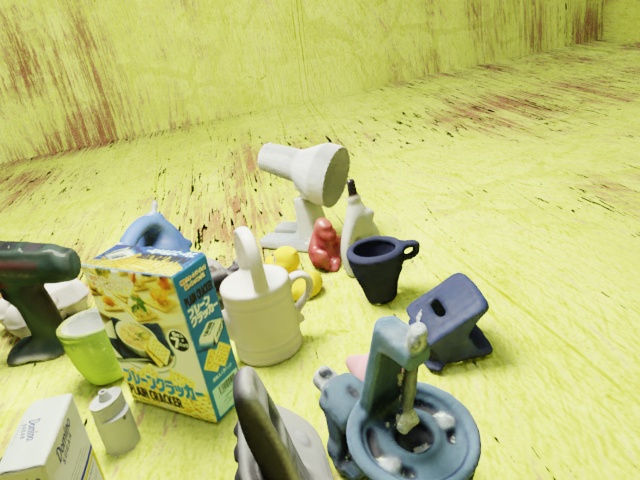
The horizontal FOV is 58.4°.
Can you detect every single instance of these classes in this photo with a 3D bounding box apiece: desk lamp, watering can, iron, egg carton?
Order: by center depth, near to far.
[{"bbox_3d":[-0.097,0.076,0.811,0.173,0.194,0.100,-28,29,-34],"label":"watering can"},{"bbox_3d":[-0.505,0.117,1.045,0.107,0.069,0.151,13,33,42],"label":"egg carton"},{"bbox_3d":[-0.335,0.032,1.074,0.118,0.142,0.258,-6,24,11],"label":"iron"},{"bbox_3d":[-0.036,-0.089,1.130,0.202,0.214,0.118,3,28,29],"label":"desk lamp"}]

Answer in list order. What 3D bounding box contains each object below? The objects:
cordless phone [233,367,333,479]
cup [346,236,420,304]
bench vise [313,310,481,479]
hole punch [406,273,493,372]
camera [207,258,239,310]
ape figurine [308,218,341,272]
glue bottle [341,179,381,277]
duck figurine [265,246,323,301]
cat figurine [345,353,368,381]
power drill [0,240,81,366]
[{"bbox_3d":[-0.046,0.184,0.562,0.094,0.185,0.147,-14,24,-7],"label":"cordless phone"},{"bbox_3d":[0.105,0.049,0.911,0.118,0.095,0.091,-13,24,-6],"label":"cup"},{"bbox_3d":[0.052,0.158,0.535,0.206,0.220,0.122,7,30,35],"label":"bench vise"},{"bbox_3d":[0.168,0.106,0.763,0.101,0.091,0.108,-13,24,-5],"label":"hole punch"},{"bbox_3d":[-0.174,0.071,0.970,0.143,0.101,0.136,-23,27,-26],"label":"camera"},{"bbox_3d":[0.010,0.004,1.055,0.078,0.092,0.075,-27,29,-32],"label":"ape figurine"},{"bbox_3d":[0.067,-0.024,0.993,0.078,0.173,0.037,-17,25,-15],"label":"glue bottle"},{"bbox_3d":[-0.048,0.052,0.979,0.104,0.086,0.078,3,27,28],"label":"duck figurine"},{"bbox_3d":[0.087,0.168,0.625,0.067,0.118,0.127,-24,27,-28],"label":"cat figurine"},{"bbox_3d":[-0.488,0.093,0.918,0.229,0.209,0.075,-11,24,0],"label":"power drill"}]
